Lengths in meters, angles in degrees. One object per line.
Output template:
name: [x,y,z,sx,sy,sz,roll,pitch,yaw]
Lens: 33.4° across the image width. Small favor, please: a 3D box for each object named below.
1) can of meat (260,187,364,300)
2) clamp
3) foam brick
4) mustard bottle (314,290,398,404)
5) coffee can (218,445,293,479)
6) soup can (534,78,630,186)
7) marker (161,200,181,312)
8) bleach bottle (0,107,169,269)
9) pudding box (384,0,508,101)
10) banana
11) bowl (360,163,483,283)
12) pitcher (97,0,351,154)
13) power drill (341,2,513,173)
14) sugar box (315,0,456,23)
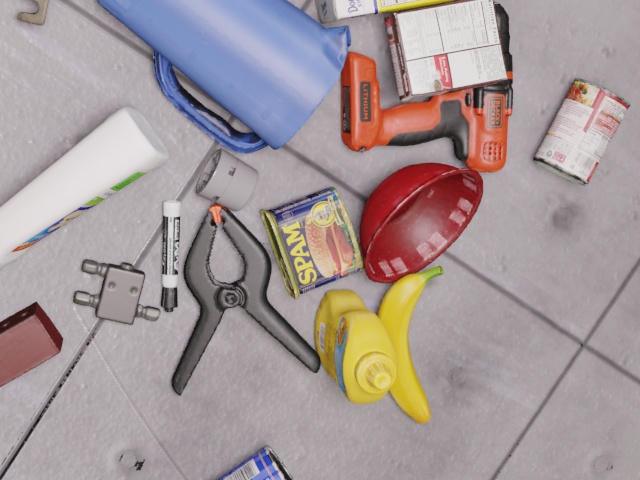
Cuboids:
can of meat: [-0.008,0.002,1.156,0.084,0.057,0.102,-21,104,-10]
clamp: [-0.104,0.067,1.157,0.164,0.036,0.210,-16,100,0]
foam brick: [-0.316,0.109,1.114,0.078,0.053,0.051,-30,105,-5]
mustard bottle: [0.040,0.118,1.116,0.058,0.192,0.096,1,100,-12]
coffee can: [-0.087,0.308,1.173,0.140,0.103,0.103,-34,105,-4]
soup can: [0.291,-0.119,1.187,0.068,0.068,0.102,26,95,-15]
marker: [-0.160,0.018,1.147,0.020,0.020,0.121,1,100,-12]
bleach bottle: [-0.275,-0.037,1.082,0.251,0.102,0.068,-35,93,3]
pudding box: [0.131,-0.198,1.103,0.113,0.039,0.090,-12,94,-13]
banana: [0.095,0.118,1.195,0.070,0.037,0.198,11,116,19]
bowl: [0.097,-0.029,1.146,0.162,0.162,0.055,-41,62,-2]
pitcher: [-0.103,-0.203,1.069,0.242,0.145,0.149,36,80,-12]
power drill: [0.118,-0.164,1.149,0.187,0.057,0.184,-1,97,-10]
sugar box: [0.088,-0.261,1.107,0.176,0.093,0.048,-15,101,-8]
